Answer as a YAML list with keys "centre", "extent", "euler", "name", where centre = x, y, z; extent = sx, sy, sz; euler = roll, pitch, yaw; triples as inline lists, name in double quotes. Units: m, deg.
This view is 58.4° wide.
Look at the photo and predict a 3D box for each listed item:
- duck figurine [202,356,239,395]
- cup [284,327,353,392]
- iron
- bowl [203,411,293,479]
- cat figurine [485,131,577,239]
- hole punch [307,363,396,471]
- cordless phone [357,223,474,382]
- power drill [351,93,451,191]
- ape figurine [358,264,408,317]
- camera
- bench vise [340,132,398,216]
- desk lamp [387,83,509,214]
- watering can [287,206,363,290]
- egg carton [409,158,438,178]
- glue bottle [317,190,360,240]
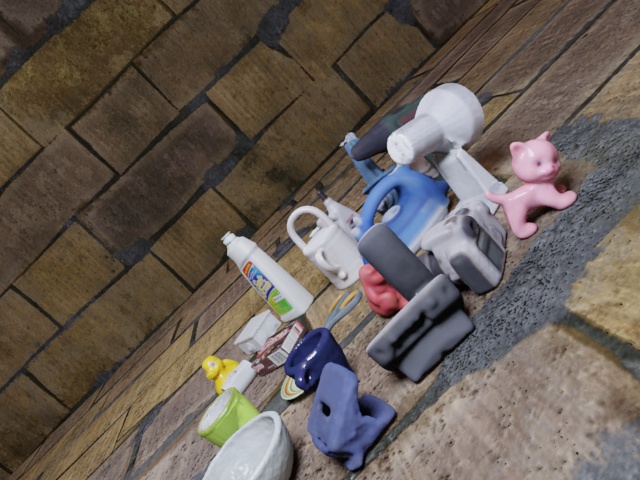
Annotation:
- centre: [-0.230, 0.300, 1.316]
  extent: [0.077, 0.086, 0.104]
  euler: [-41, 13, 15]
  name: "duck figurine"
- centre: [0.006, 0.200, 0.855]
  extent: [0.091, 0.095, 0.118]
  euler: [-39, 14, 24]
  name: "cup"
- centre: [0.136, -0.042, 1.111]
  extent: [0.259, 0.141, 0.118]
  euler: [-50, 13, -21]
  name: "iron"
- centre: [-0.091, 0.328, 0.798]
  extent: [0.167, 0.075, 0.167]
  euler: [-42, 13, 12]
  name: "bowl"
- centre: [0.292, -0.086, 0.806]
  extent: [0.127, 0.118, 0.067]
  euler: [-42, 13, 14]
  name: "cat figurine"
- centre: [0.025, 0.222, 0.730]
  extent: [0.101, 0.091, 0.108]
  euler: [-48, 13, -15]
  name: "hole punch"
- centre: [0.094, 0.079, 0.750]
  extent: [0.147, 0.185, 0.094]
  euler: [-46, 13, -4]
  name: "cordless phone"
- centre: [0.207, -0.190, 1.207]
  extent: [0.230, 0.208, 0.075]
  euler: [-46, 13, -3]
  name: "power drill"
- centre: [0.100, 0.078, 0.953]
  extent: [0.076, 0.092, 0.078]
  euler: [-33, 17, 43]
  name: "ape figurine"
- centre: [0.189, 0.019, 0.839]
  extent: [0.136, 0.101, 0.143]
  euler: [-35, 16, 37]
  name: "camera"
- centre: [0.134, -0.145, 1.268]
  extent: [0.121, 0.220, 0.207]
  euler: [-43, 13, 10]
  name: "bench vise"
- centre: [0.221, -0.138, 0.982]
  extent: [0.203, 0.214, 0.117]
  euler: [-53, 15, -31]
  name: "desk lamp"
- centre: [0.010, 0.006, 1.242]
  extent: [0.101, 0.194, 0.172]
  euler: [-45, 13, 1]
  name: "watering can"
- centre: [0.257, -0.196, 1.390]
  extent: [0.107, 0.069, 0.150]
  euler: [-47, 13, -10]
  name: "egg carton"
- centre: [0.053, -0.052, 1.339]
  extent: [0.037, 0.173, 0.078]
  euler: [-29, 20, 50]
  name: "glue bottle"
